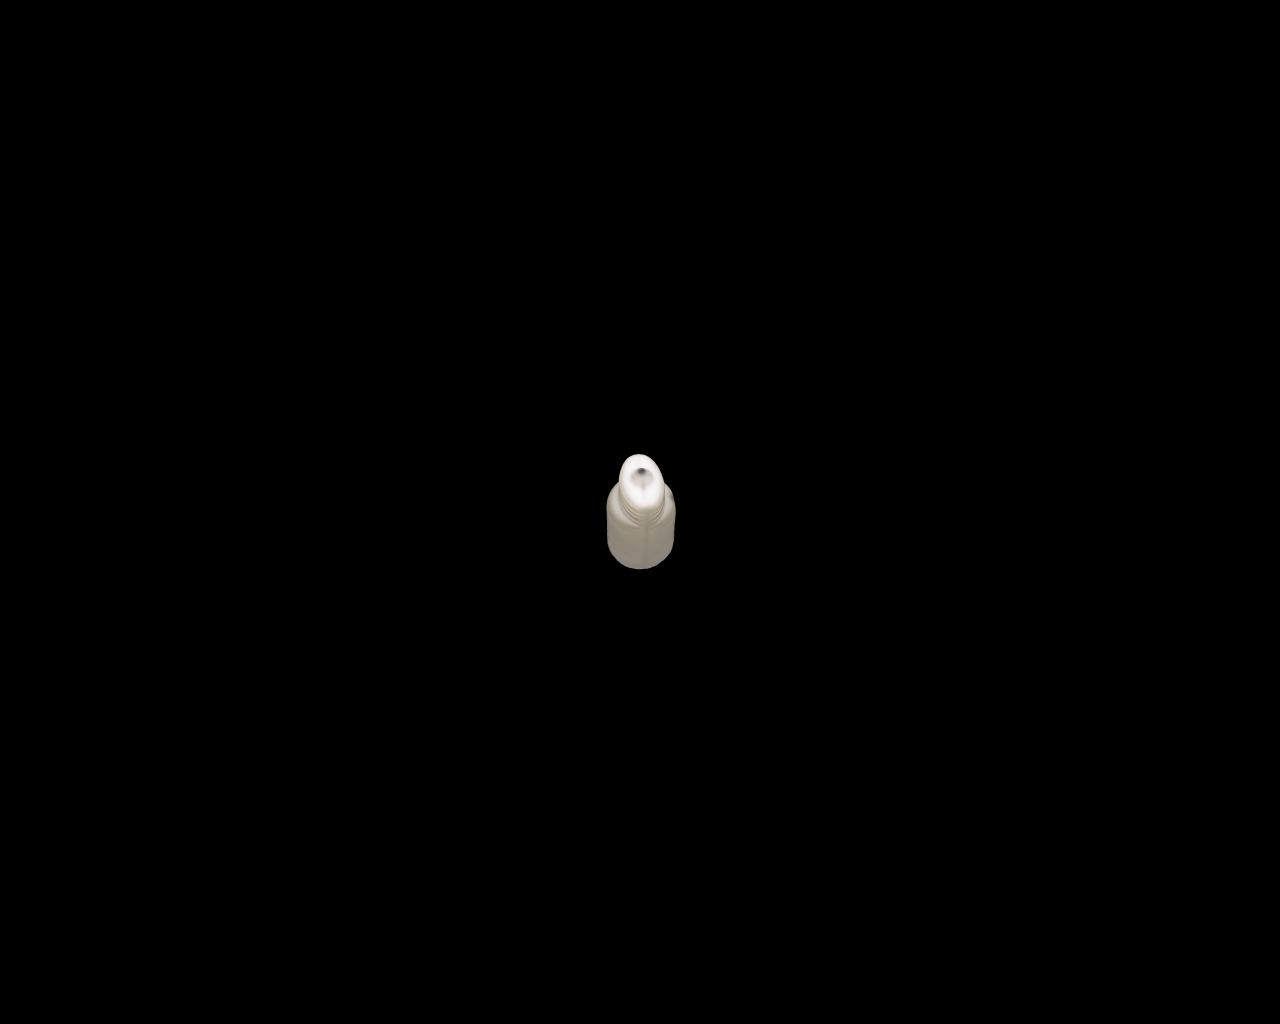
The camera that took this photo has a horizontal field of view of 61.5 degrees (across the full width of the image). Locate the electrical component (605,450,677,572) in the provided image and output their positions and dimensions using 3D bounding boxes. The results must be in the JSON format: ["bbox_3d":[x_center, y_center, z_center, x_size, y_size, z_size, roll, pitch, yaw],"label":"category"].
[{"bbox_3d":[0.001,-0.003,0.650,0.043,0.043,0.080,0,-34,0],"label":"electrical component"}]
